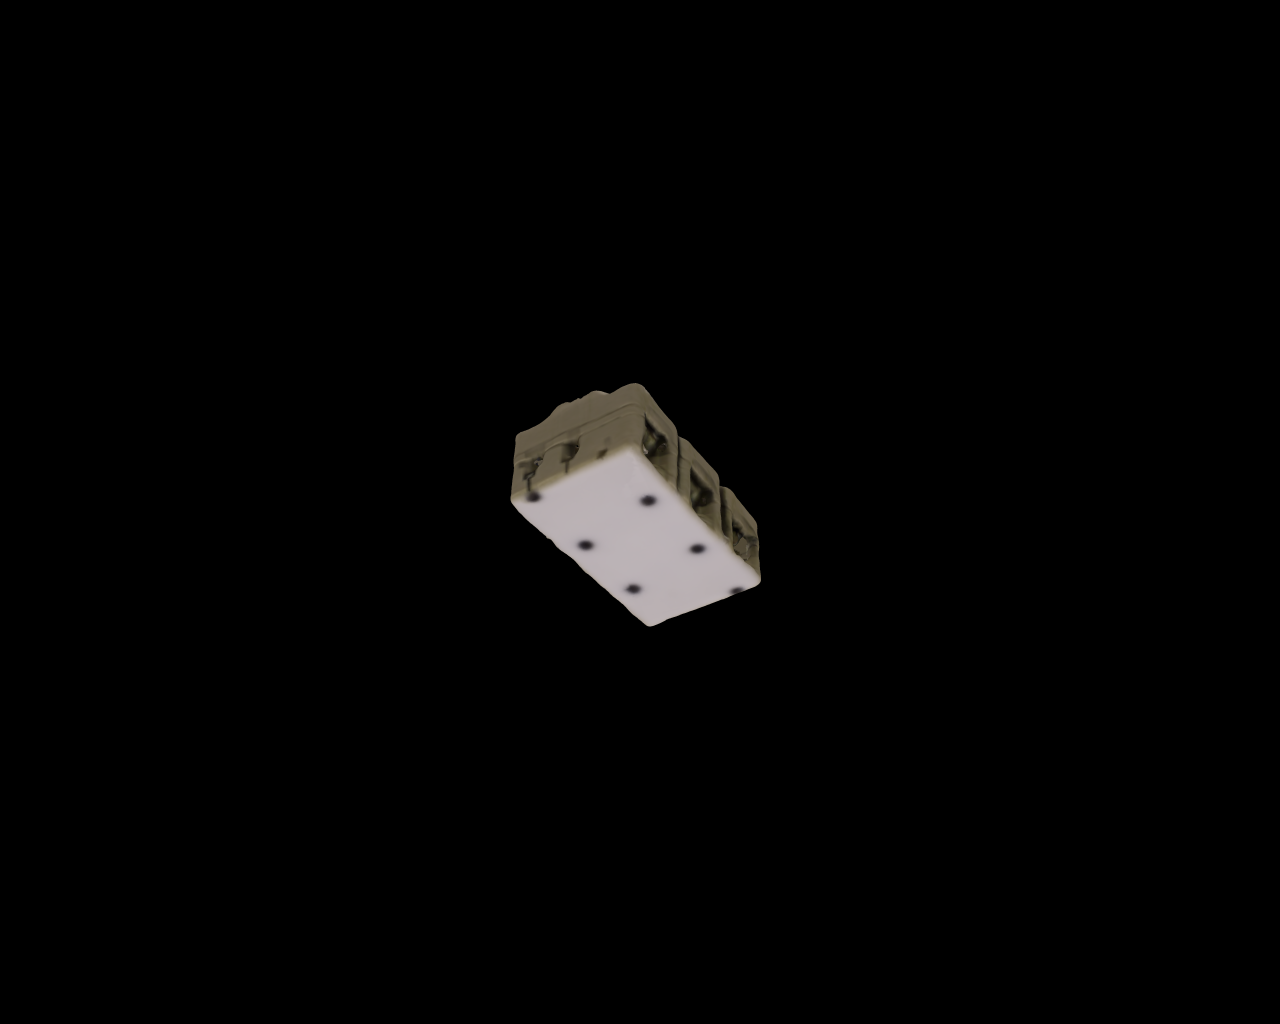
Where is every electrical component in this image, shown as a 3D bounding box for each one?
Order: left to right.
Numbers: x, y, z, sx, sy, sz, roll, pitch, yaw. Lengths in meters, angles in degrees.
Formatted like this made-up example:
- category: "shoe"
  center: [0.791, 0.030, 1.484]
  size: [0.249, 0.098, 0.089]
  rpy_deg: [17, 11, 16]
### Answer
- category: "electrical component"
  center: [0.001, -0.003, 0.650]
  size: [0.089, 0.062, 0.150]
  rpy_deg: [-22, -45, 24]
